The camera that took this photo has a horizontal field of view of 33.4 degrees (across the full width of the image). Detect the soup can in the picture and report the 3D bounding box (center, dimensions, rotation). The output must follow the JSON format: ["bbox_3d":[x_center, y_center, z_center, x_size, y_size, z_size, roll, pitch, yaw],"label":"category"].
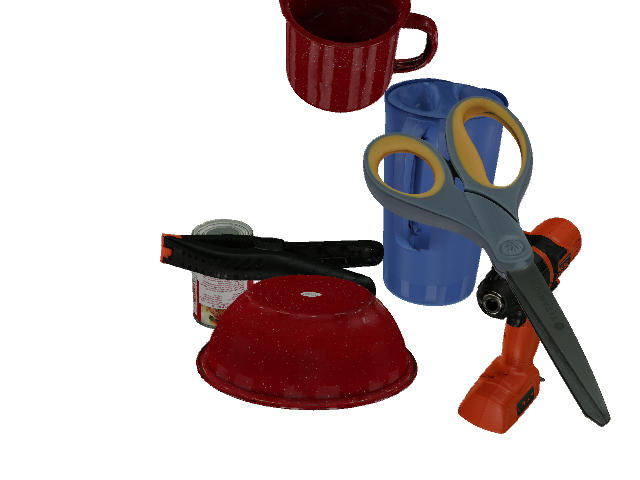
[{"bbox_3d":[-0.106,0.036,1.158,0.068,0.102,0.068,1,26,-1],"label":"soup can"}]

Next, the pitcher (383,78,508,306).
[{"bbox_3d":[0.126,-0.048,1.193,0.149,0.243,0.145,-6,28,-17],"label":"pitcher"}]

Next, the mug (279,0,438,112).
[{"bbox_3d":[0.028,-0.148,0.783,0.117,0.093,0.081,3,-32,-1],"label":"mug"}]

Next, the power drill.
[{"bbox_3d":[0.181,0.084,0.996,0.057,0.188,0.184,24,31,25],"label":"power drill"}]

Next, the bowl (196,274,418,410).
[{"bbox_3d":[-0.009,0.064,0.769,0.162,0.055,0.162,2,16,-1],"label":"bowl"}]

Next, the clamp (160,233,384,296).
[{"bbox_3d":[-0.041,0.020,0.960,0.210,0.036,0.164,5,11,-2],"label":"clamp"}]

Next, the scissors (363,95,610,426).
[{"bbox_3d":[0.071,0.004,0.510,0.096,0.201,0.016,-5,-41,5],"label":"scissors"}]
